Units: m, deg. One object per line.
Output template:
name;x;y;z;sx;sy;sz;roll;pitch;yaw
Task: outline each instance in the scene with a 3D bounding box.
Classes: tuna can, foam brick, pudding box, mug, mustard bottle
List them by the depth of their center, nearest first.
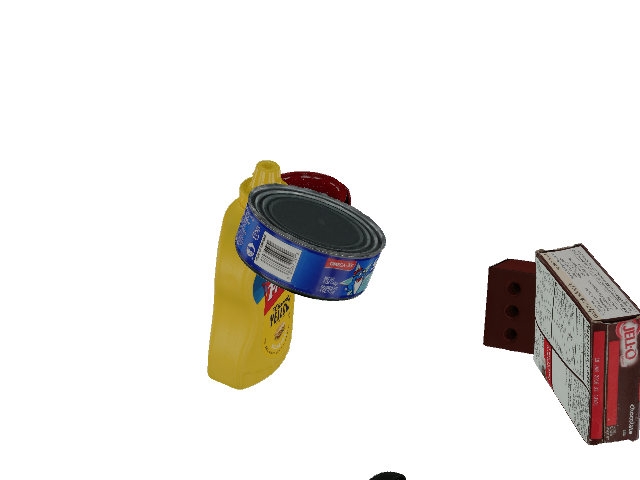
tuna can;-0.007;0.001;0.635;0.086;0.034;0.086;17;23;-8
pudding box;0.173;0.065;0.696;0.039;0.090;0.113;-7;24;-7
mustard bottle;-0.051;0.022;0.869;0.058;0.192;0.096;21;35;21
foam brick;0.186;0.061;0.993;0.053;0.078;0.051;8;14;29
mug;-0.012;-0.017;1.073;0.093;0.081;0.117;23;41;34

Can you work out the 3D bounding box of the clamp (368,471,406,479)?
clamp;-0.028;0.204;0.635;0.210;0.036;0.164;-5;28;2
